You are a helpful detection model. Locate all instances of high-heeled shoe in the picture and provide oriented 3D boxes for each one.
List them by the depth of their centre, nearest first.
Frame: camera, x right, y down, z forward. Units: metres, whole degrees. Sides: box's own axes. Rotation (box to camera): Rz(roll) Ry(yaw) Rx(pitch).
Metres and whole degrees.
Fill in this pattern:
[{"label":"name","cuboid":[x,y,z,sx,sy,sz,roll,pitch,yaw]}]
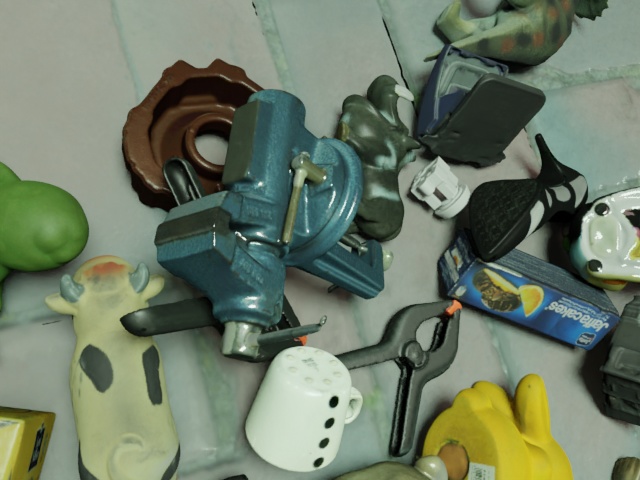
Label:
[{"label":"high-heeled shoe","cuboid":[0.250,-0.018,0.625,0.249,0.086,0.145,-50,119,-33]}]

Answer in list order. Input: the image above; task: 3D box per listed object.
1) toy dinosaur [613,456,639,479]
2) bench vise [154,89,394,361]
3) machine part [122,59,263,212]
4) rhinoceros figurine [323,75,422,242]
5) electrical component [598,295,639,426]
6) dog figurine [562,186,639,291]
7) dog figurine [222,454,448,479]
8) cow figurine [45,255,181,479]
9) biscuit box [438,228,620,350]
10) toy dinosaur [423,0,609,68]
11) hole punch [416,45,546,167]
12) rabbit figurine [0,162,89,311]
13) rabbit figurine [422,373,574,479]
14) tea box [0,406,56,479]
[{"label":"toy dinosaur","cuboid":[0.444,0.308,0.604,0.198,0.105,0.471,46,69,-7]},{"label":"bench vise","cuboid":[-0.009,0.002,0.450,0.240,0.129,0.224,30,45,-44]},{"label":"machine part","cuboid":[-0.104,-0.091,0.538,0.179,0.056,0.179,6,73,-21]},{"label":"rhinoceros figurine","cuboid":[0.061,-0.094,0.592,0.112,0.073,0.190,8,72,-17]},{"label":"electrical component","cuboid":[0.374,0.148,0.621,0.115,0.058,0.134,-49,130,-25]},{"label":"dog figurine","cuboid":[0.401,0.020,0.654,0.192,0.219,0.108,-8,70,21]},{"label":"dog figurine","cuboid":[0.000,0.226,0.449,0.190,0.121,0.172,33,61,-5]},{"label":"cow figurine","cuboid":[-0.159,0.100,0.417,0.085,0.127,0.195,-6,63,-26]},{"label":"biscuit box","cuboid":[0.237,0.058,0.610,0.203,0.059,0.063,21,31,-14]},{"label":"toy dinosaur","cuboid":[0.287,-0.312,0.726,0.192,0.131,0.405,36,72,-7]},{"label":"hole punch","cuboid":[0.178,-0.158,0.636,0.142,0.115,0.092,3,45,-35]},{"label":"rabbit figurine","cuboid":[-0.254,0.009,0.410,0.170,0.121,0.159,-25,47,-1]},{"label":"rabbit figurine","cuboid":[0.187,0.220,0.542,0.173,0.122,0.162,23,57,-28]},{"label":"tea box","cuboid":[-0.229,0.160,0.353,0.068,0.169,0.098,14,72,-15]}]
